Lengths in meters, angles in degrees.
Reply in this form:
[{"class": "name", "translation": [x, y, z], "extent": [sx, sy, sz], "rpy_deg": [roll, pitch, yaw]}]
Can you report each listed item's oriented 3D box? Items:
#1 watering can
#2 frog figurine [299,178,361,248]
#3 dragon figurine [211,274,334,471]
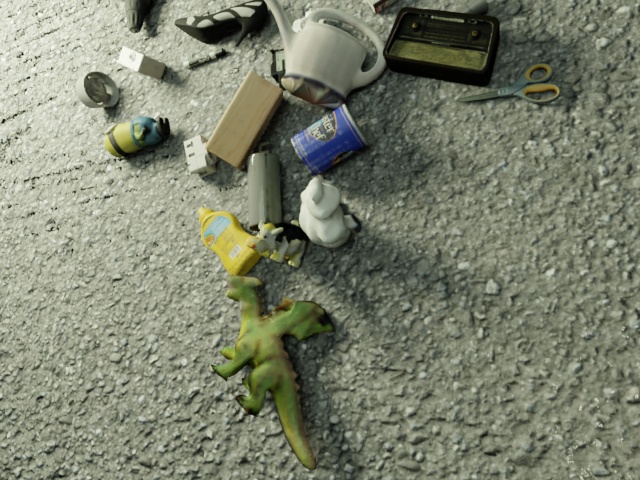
[{"class": "watering can", "translation": [-0.022, -0.430, 1.169], "extent": [0.347, 0.103, 0.225], "rpy_deg": [23, 86, 0]}, {"class": "frog figurine", "translation": [0.003, -0.054, 1.069], "extent": [0.122, 0.158, 0.139], "rpy_deg": [-28, 71, 13]}, {"class": "dragon figurine", "translation": [-0.077, 0.231, 1.067], "extent": [0.243, 0.120, 0.415], "rpy_deg": [-46, 69, -4]}]
